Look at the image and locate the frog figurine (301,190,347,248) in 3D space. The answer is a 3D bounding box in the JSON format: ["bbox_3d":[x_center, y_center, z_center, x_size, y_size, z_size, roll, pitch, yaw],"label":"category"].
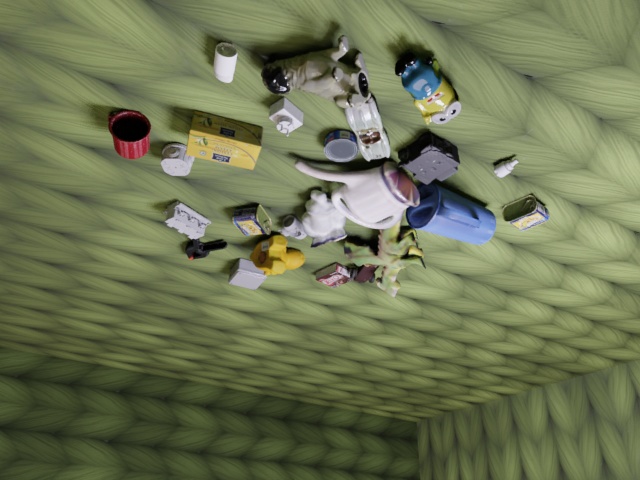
[{"bbox_3d":[0.005,-0.075,1.483,0.137,0.125,0.157,-10,110,32],"label":"frog figurine"}]

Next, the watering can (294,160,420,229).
[{"bbox_3d":[0.115,-0.136,1.349,0.222,0.106,0.343,-25,134,34],"label":"watering can"}]

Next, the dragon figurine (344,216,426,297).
[{"bbox_3d":[0.187,0.025,1.583,0.241,0.125,0.402,-15,126,19],"label":"dragon figurine"}]
